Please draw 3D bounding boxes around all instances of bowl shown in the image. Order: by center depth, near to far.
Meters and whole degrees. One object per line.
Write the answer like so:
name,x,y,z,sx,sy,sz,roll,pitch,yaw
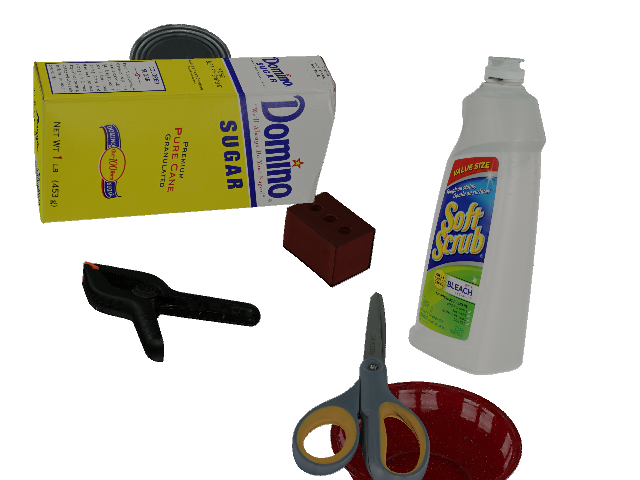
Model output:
bowl,0.089,0.188,0.914,0.162,0.055,0.162,0,28,0

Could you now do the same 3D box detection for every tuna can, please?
tuna can,-0.120,-0.145,0.918,0.086,0.086,0.034,0,-37,-8

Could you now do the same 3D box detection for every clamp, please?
clamp,-0.193,0.072,1.170,0.210,0.036,0.164,19,21,25

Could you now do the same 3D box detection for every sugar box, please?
sugar box,-0.082,-0.062,0.648,0.176,0.093,0.048,-4,44,-18

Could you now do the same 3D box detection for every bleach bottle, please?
bleach bottle,0.132,-0.023,0.872,0.067,0.251,0.103,-5,16,-33

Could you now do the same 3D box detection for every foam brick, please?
foam brick,0.008,-0.002,1.042,0.052,0.051,0.078,-25,47,-32

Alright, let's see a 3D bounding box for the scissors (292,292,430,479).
scissors,0.019,0.098,0.731,0.096,0.016,0.202,-6,32,-9
